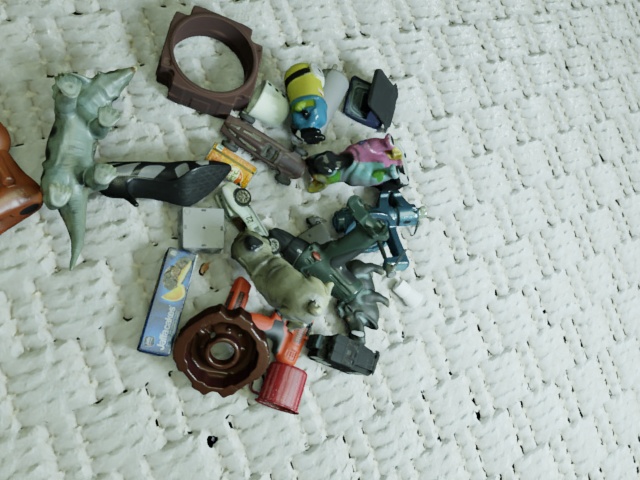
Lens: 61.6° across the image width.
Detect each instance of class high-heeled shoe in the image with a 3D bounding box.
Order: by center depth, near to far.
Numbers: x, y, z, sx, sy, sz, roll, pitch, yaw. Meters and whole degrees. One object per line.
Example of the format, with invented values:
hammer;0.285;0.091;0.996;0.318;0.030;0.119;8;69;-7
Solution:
high-heeled shoe;-0.312;-0.132;1.065;0.249;0.086;0.145;-24;50;-35

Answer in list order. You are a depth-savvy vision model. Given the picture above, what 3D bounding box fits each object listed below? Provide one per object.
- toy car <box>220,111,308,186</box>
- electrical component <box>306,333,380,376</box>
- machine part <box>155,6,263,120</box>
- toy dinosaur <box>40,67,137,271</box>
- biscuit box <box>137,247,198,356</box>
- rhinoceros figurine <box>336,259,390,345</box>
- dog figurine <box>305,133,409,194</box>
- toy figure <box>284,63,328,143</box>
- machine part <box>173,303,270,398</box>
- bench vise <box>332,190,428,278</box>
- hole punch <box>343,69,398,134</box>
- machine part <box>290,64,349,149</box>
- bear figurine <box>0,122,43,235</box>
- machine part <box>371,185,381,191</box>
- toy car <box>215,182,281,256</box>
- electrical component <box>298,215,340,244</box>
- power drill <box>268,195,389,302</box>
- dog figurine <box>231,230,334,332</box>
toy car;-0.119;-0.197;1.158;0.202;0.053;0.089;32;102;-16
electrical component;0.040;0.235;1.119;0.134;0.115;0.058;26;68;-19
machine part;-0.233;-0.377;1.145;0.201;0.087;0.201;17;72;-19
toy dinosaur;-0.437;-0.149;0.961;0.131;0.192;0.404;15;79;-28
biscuit box;-0.292;0.119;1.027;0.059;0.063;0.202;17;72;-19
rhinoceros figurine;0.090;0.136;1.185;0.112;0.073;0.190;5;77;-24
dog figurine;0.077;-0.159;1.209;0.191;0.219;0.108;17;66;-67
toy figure;-0.030;-0.296;1.146;0.089;0.082;0.180;0;73;-10
machine part;-0.186;0.208;1.021;0.179;0.056;0.179;-2;105;-9
bench vise;0.149;-0.011;1.190;0.224;0.128;0.241;2;42;-16
hole punch;0.124;-0.336;1.303;0.115;0.092;0.142;34;62;-46
machine part;0.001;-0.307;1.237;0.079;0.079;0.243;31;68;-15
bear figurine;-0.574;-0.121;0.924;0.132;0.120;0.196;-37;93;-22
machine part;0.132;-0.178;1.290;0.139;0.039;0.084;46;74;-11
toy car;-0.147;-0.027;1.115;0.056;0.073;0.201;-32;93;-29
electrical component;-0.004;-0.004;1.192;0.078;0.045;0.102;-37;93;3
power drill;0.023;0.005;1.104;0.232;0.207;0.086;45;22;3
dog figurine;-0.081;0.066;1.004;0.190;0.172;0.121;47;66;-18
